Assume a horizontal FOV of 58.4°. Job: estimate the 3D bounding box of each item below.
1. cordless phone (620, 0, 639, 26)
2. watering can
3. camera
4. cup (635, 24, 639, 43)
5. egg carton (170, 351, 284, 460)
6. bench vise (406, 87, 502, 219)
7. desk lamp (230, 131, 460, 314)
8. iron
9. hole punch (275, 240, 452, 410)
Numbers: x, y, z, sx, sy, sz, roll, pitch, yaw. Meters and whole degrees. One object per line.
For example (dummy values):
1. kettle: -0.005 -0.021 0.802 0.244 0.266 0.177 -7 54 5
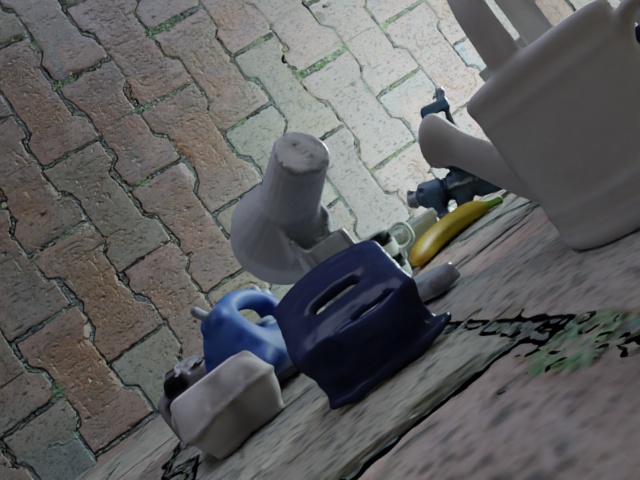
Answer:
1. cordless phone: 0.405 -0.278 0.618 0.147 0.185 0.094 -38 -2 30
2. watering can: 0.135 -0.095 0.357 0.172 0.194 0.101 -38 -2 23
3. camera: -0.164 0.213 0.876 0.143 0.100 0.137 -37 -2 14
4. cup: 0.433 -0.237 0.737 0.091 0.095 0.118 -37 -2 20
5. egg carton: -0.097 0.168 0.584 0.107 0.069 0.150 -36 -2 -23
6. bench vise: 0.228 -0.147 1.020 0.207 0.219 0.121 -37 -2 4
7. desk lamp: 0.006 0.002 0.603 0.118 0.213 0.203 -36 -2 -30
8. iron: -0.081 0.121 0.784 0.118 0.141 0.259 -37 -2 17
9. hole punch: 0.025 0.055 0.426 0.108 0.091 0.101 -37 -2 -1
